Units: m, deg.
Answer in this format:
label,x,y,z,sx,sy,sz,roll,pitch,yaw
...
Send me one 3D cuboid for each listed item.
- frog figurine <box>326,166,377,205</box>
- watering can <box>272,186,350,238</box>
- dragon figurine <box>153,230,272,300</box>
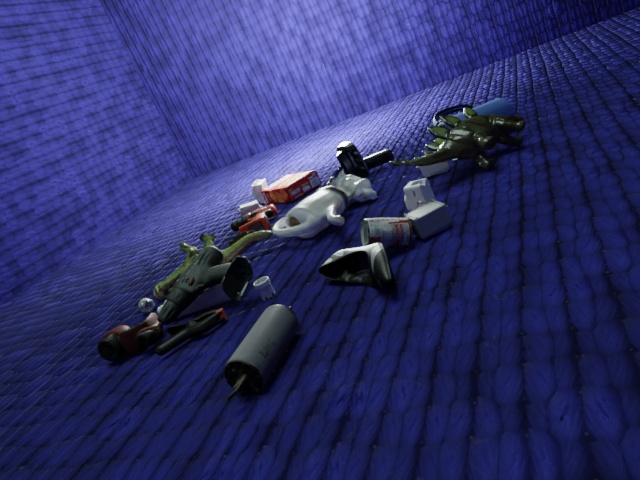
label,x,y,z,sx,sy,sz,roll,pitch,yaw
frog figurine,0.109,-0.152,1.636,0.160,0.120,0.139,24,30,19
watering can,0.005,-0.075,1.496,0.346,0.103,0.228,-7,26,49
dragon figurine,-0.340,0.094,1.536,0.407,0.120,0.249,-18,36,26
